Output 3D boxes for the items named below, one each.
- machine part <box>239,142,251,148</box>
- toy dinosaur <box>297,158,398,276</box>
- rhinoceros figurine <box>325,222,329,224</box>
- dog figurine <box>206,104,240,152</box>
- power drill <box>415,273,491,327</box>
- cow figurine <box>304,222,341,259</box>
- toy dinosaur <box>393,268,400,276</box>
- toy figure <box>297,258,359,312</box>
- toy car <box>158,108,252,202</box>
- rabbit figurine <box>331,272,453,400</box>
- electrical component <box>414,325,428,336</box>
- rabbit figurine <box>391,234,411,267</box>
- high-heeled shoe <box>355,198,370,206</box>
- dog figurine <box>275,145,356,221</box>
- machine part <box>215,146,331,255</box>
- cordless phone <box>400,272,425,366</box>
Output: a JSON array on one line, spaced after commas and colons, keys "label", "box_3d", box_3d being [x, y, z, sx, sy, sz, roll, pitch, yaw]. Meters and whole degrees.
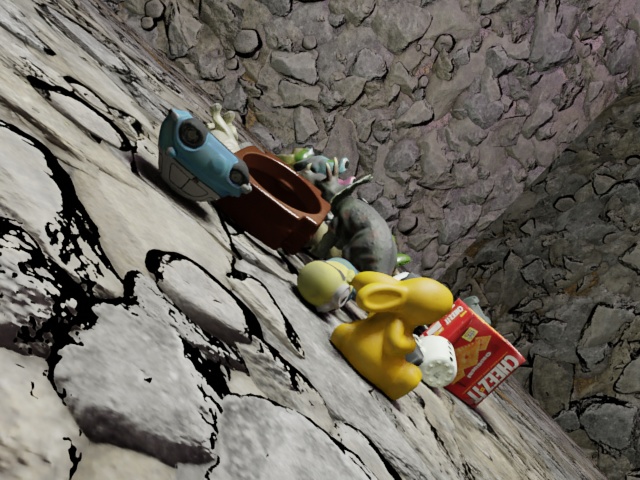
[{"label": "machine part", "box_3d": [-0.159, -0.177, 1.402, 0.243, 0.079, 0.079, 47, 8, 24]}, {"label": "toy dinosaur", "box_3d": [0.082, 0.005, 1.049, 0.131, 0.192, 0.405, -2, 44, -35]}, {"label": "rhinoceros figurine", "box_3d": [0.013, -0.005, 1.360, 0.190, 0.073, 0.112, 40, 6, -19]}, {"label": "dog figurine", "box_3d": [-0.204, -0.182, 1.196, 0.190, 0.121, 0.172, 58, 12, 5]}, {"label": "power drill", "box_3d": [0.333, 0.181, 1.355, 0.207, 0.086, 0.232, 10, 47, -49]}, {"label": "cow figurine", "box_3d": [-0.003, -0.004, 1.222, 0.194, 0.085, 0.127, 28, 18, -53]}, {"label": "toy dinosaur", "box_3d": [0.273, 0.201, 1.477, 0.198, 0.105, 0.472, 43, 11, -30]}, {"label": "toy figure", "box_3d": [0.016, 0.071, 0.908, 0.089, 0.082, 0.180, 25, 12, 9]}, {"label": "toy car", "box_3d": [-0.181, -0.111, 0.790, 0.161, 0.103, 0.109, 45, 3, -20]}, {"label": "rabbit figurine", "box_3d": [0.109, 0.115, 0.786, 0.162, 0.173, 0.122, 46, 10, -11]}, {"label": "electrical component", "box_3d": [0.199, 0.191, 1.296, 0.134, 0.058, 0.115, 42, 5, -9]}, {"label": "rabbit figurine", "box_3d": [0.134, 0.071, 1.261, 0.121, 0.159, 0.170, 52, 7, 0]}, {"label": "high-heeled shoe", "box_3d": [0.112, -0.026, 1.282, 0.145, 0.086, 0.248, 35, -9, 40]}, {"label": "dog figurine", "box_3d": [-0.029, -0.151, 1.352, 0.219, 0.191, 0.108, 18, -20, 34]}, {"label": "machine part", "box_3d": [-0.089, -0.074, 0.982, 0.201, 0.087, 0.201, 39, 22, -3]}, {"label": "cordless phone", "box_3d": [0.181, 0.160, 1.031, 0.088, 0.146, 0.184, 52, 8, -27]}]
